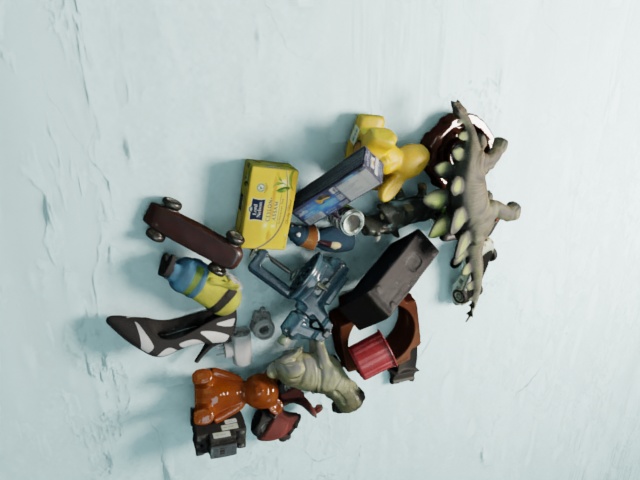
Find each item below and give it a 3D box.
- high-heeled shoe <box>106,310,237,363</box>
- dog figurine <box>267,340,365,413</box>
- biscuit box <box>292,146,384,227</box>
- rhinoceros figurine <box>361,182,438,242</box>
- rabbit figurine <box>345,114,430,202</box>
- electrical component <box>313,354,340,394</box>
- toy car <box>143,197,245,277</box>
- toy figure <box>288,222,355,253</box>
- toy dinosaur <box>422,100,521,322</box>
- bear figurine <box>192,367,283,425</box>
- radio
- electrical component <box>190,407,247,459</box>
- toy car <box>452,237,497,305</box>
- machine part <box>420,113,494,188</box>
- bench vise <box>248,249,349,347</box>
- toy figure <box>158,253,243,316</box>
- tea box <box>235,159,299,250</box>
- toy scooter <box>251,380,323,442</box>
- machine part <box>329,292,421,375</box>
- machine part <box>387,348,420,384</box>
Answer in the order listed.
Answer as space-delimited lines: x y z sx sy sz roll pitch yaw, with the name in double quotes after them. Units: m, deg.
-0.292 0.165 1.099 0.248 0.086 0.145 32 94 -33 "high-heeled shoe"
-0.008 0.323 1.201 0.172 0.121 0.190 -27 83 -8 "dog figurine"
0.031 -0.101 1.062 0.203 0.063 0.059 -29 125 35 "biscuit box"
0.173 -0.058 1.181 0.190 0.073 0.112 -18 149 -26 "rhinoceros figurine"
0.145 -0.162 1.105 0.173 0.122 0.162 4 115 -24 "rabbit figurine"
0.011 0.326 1.301 0.102 0.045 0.078 -32 118 -6 "electrical component"
-0.242 -0.008 1.038 0.202 0.053 0.089 29 104 -3 "toy car"
-0.002 -0.004 1.145 0.154 0.064 0.057 5 90 -18 "toy figure"
0.317 -0.057 1.134 0.198 0.105 0.470 -25 109 -25 "toy dinosaur"
-0.177 0.338 1.180 0.196 0.132 0.120 0 75 -8 "bear figurine"
0.151 0.081 1.148 0.073 0.131 0.229 46 57 -5 "radio"
-0.227 0.424 1.200 0.115 0.134 0.058 -4 113 -18 "electrical component"
0.374 0.080 1.313 0.073 0.056 0.201 -19 135 -32 "toy car"
0.303 -0.193 1.191 0.179 0.056 0.179 -8 113 -18 "machine part"
-0.062 0.100 1.135 0.240 0.129 0.223 37 94 -8 "bench vise"
-0.240 0.089 1.084 0.180 0.082 0.089 27 103 -31 "toy figure"
-0.109 -0.070 1.075 0.098 0.068 0.169 1 112 -22 "tea box"
-0.072 0.413 1.285 0.135 0.075 0.184 30 96 -19 "toy scooter"
0.130 0.208 1.275 0.201 0.087 0.200 -19 117 -15 "machine part"
0.220 0.310 1.381 0.084 0.039 0.138 0 113 -16 "machine part"
